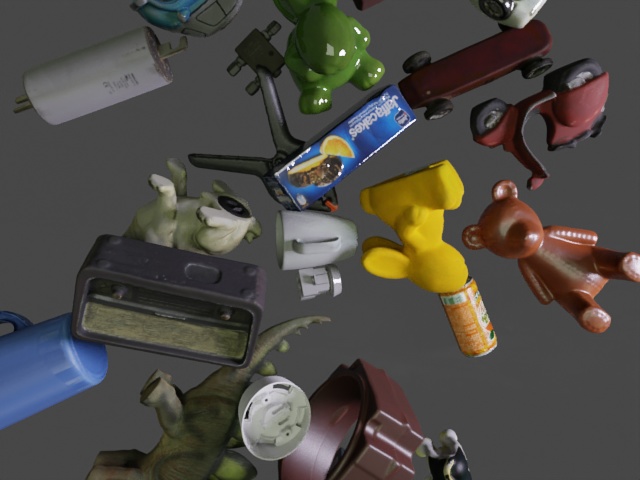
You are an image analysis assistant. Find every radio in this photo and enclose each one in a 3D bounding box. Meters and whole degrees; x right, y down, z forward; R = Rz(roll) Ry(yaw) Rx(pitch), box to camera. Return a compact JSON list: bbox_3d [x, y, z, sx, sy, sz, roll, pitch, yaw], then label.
[{"bbox_3d":[-0.185,0.080,0.682,0.230,0.073,0.131,13,128,-12],"label":"radio"}]

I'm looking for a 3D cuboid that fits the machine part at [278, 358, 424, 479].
[{"bbox_3d":[0.031,0.274,0.717,0.087,0.201,0.201,36,99,-16],"label":"machine part"}]

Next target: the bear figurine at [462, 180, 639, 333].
[{"bbox_3d":[0.301,0.014,0.712,0.196,0.132,0.120,34,97,-12],"label":"bear figurine"}]

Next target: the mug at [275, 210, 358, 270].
[{"bbox_3d":[-0.001,-0.002,0.722,0.107,0.110,0.080,-4,95,-14],"label":"mug"}]

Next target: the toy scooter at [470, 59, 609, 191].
[{"bbox_3d":[0.299,-0.145,0.707,0.184,0.075,0.135,-24,100,7],"label":"toy scooter"}]

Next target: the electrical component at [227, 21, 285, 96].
[{"bbox_3d":[-0.077,-0.243,0.716,0.063,0.021,0.094,44,97,-7],"label":"electrical component"}]

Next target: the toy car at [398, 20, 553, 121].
[{"bbox_3d":[0.202,-0.226,0.703,0.202,0.053,0.089,-24,85,5],"label":"toy car"}]

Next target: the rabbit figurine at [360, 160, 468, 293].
[{"bbox_3d":[0.130,-0.003,0.711,0.162,0.122,0.173,-23,100,9],"label":"rabbit figurine"}]

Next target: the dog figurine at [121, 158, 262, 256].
[{"bbox_3d":[-0.193,0.010,0.735,0.172,0.121,0.190,32,112,0],"label":"dog figurine"}]

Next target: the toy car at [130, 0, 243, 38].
[{"bbox_3d":[-0.152,-0.311,0.672,0.161,0.109,0.102,-40,121,-5],"label":"toy car"}]

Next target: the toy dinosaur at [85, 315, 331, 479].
[{"bbox_3d":[-0.175,0.269,0.774,0.198,0.105,0.471,36,94,-14],"label":"toy dinosaur"}]

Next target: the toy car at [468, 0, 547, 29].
[{"bbox_3d":[0.189,-0.340,0.667,0.202,0.056,0.073,37,92,11],"label":"toy car"}]

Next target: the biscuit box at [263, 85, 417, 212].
[{"bbox_3d":[0.026,-0.118,0.688,0.203,0.063,0.059,-40,105,-12],"label":"biscuit box"}]

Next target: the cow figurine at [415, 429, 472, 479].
[{"bbox_3d":[0.196,0.378,0.792,0.068,0.098,0.167,-13,100,-4],"label":"cow figurine"}]

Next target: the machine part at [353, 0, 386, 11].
[{"bbox_3d":[0.034,-0.355,0.623,0.056,0.179,0.179,-26,99,8],"label":"machine part"}]

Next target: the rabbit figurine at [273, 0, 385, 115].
[{"bbox_3d":[0.011,-0.241,0.641,0.121,0.170,0.159,-17,101,3],"label":"rabbit figurine"}]

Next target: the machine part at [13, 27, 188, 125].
[{"bbox_3d":[-0.284,-0.211,0.695,0.243,0.079,0.079,-18,100,3],"label":"machine part"}]

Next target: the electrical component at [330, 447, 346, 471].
[{"bbox_3d":[0.041,0.350,0.798,0.048,0.075,0.119,35,103,-7],"label":"electrical component"}]
